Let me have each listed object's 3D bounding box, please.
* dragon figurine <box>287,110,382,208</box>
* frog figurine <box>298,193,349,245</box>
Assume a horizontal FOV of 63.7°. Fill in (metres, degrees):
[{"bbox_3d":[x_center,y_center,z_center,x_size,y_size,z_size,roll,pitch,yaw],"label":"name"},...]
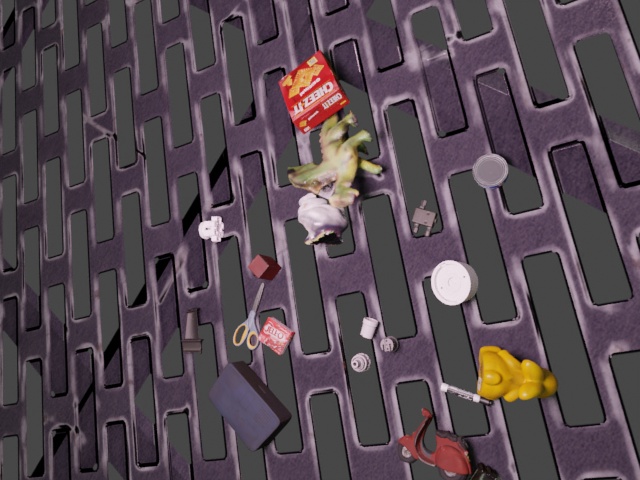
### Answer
[{"bbox_3d":[0.015,-0.235,1.425,0.243,0.119,0.418,-30,51,-6],"label":"dragon figurine"},{"bbox_3d":[0.004,-0.072,1.439,0.138,0.120,0.162,-9,65,-11],"label":"frog figurine"}]
